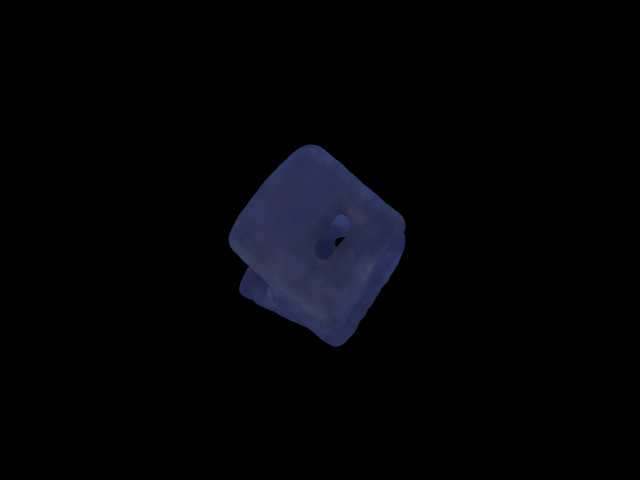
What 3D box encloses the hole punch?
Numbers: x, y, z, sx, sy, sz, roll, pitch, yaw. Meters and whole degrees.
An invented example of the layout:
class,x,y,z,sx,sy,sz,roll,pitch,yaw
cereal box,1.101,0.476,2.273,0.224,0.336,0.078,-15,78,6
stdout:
class,x,y,z,sx,sy,sz,roll,pitch,yaw
hole punch,0.004,0.001,0.400,0.101,0.091,0.109,26,60,17
